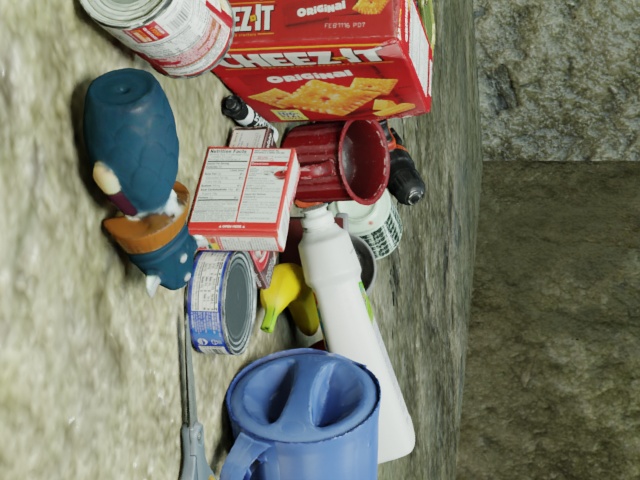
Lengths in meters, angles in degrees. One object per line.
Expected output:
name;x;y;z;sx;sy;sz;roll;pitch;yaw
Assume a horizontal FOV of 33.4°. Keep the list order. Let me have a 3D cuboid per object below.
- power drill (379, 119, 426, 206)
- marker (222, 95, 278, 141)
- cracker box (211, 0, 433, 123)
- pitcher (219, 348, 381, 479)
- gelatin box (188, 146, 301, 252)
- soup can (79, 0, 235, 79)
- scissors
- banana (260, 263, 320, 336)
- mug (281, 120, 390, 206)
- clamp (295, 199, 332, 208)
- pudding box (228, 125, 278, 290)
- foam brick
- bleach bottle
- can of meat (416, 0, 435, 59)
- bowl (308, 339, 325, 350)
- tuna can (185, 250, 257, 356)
power drill;0.073;-0.153;1.307;0.184;0.057;0.187;-122;-164;-47
marker;-0.061;-0.105;0.943;0.121;0.020;0.020;31;61;-75
cracker box;0.001;-0.157;0.888;0.213;0.164;0.072;34;56;-75
pitcher;-0.016;0.234;0.960;0.145;0.149;0.243;-109;-166;-60
gelatin box;-0.059;-0.033;0.840;0.030;0.073;0.089;76;19;-51
soup can;-0.100;-0.146;0.661;0.102;0.068;0.068;31;61;-74
scissors;-0.100;0.165;0.801;0.096;0.016;0.202;-65;153;-60
banana;-0.029;0.059;1.066;0.197;0.037;0.069;25;81;-75
mug;0.006;-0.076;1.073;0.117;0.082;0.093;-27;111;-52
clamp;0.008;-0.116;1.204;0.209;0.036;0.164;-68;155;-51
pudding box;-0.059;-0.027;0.913;0.090;0.039;0.113;72;23;-54
foam brick;-0.007;0.001;1.115;0.078;0.051;0.053;3;87;-77
bleach bottle;0.028;0.086;1.036;0.102;0.068;0.251;-100;174;-79
can of meat;0.075;-0.239;1.134;0.102;0.084;0.057;75;21;-51
bowl;-0.001;0.174;1.148;0.162;0.055;0.162;1;90;-77
tuna can;-0.078;0.049;0.848;0.086;0.034;0.086;1;90;-77
